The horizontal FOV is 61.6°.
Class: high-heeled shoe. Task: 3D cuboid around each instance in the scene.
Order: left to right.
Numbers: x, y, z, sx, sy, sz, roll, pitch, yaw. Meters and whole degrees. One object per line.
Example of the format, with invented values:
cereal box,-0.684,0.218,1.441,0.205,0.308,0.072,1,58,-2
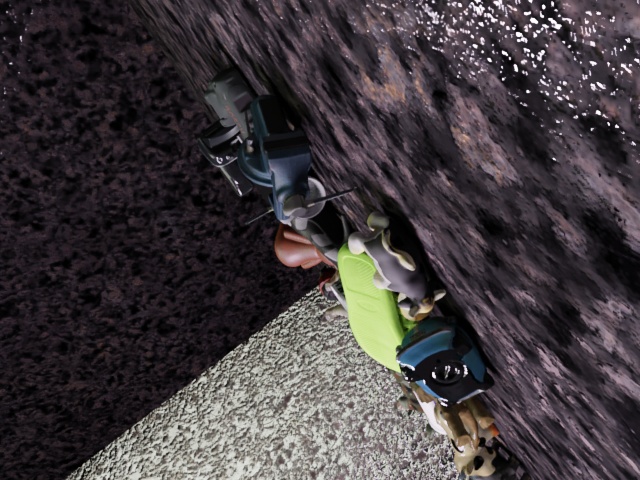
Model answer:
high-heeled shoe,0.011,0.003,1.107,0.249,0.086,0.145,13,125,56

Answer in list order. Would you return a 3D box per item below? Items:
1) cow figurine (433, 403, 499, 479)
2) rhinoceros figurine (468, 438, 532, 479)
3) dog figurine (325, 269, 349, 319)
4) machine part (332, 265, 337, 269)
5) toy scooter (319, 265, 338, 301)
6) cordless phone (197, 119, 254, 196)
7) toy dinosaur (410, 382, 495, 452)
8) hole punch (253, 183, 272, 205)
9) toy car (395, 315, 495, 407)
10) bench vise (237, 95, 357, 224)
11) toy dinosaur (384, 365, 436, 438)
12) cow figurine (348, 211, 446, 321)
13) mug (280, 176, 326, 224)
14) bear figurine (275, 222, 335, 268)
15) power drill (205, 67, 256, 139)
cow figurine,0.313,0.424,1.156,0.195,0.127,0.085,56,178,-4
rhinoceros figurine,0.391,0.523,1.231,0.073,0.112,0.190,52,168,-12
dog figurine,0.112,0.136,1.174,0.191,0.121,0.172,22,118,52
machine part,0.057,0.050,1.343,0.179,0.056,0.179,53,174,7
toy scooter,0.061,0.113,1.492,0.183,0.075,0.135,19,-147,-36
cordless phone,-0.190,-0.207,1.291,0.184,0.146,0.089,58,166,-29
toy dinosaur,0.194,0.222,1.008,0.470,0.105,0.199,60,177,-20
hole punch,-0.072,-0.131,1.198,0.116,0.092,0.142,14,149,32
toy car,0.182,0.167,0.795,0.161,0.109,0.103,43,-157,-28
bench vise,-0.060,-0.101,0.856,0.224,0.129,0.240,59,161,25
toy dinosaur,0.258,0.374,1.459,0.404,0.131,0.192,58,162,-13
cow figurine,0.114,0.045,0.707,0.167,0.068,0.098,54,169,-20
mug,-0.046,-0.085,1.073,0.081,0.109,0.107,28,-171,-22
bear figurine,-0.003,0.000,1.216,0.196,0.132,0.120,-9,130,32
power drill,-0.156,-0.247,1.100,0.231,0.086,0.207,58,177,-35
